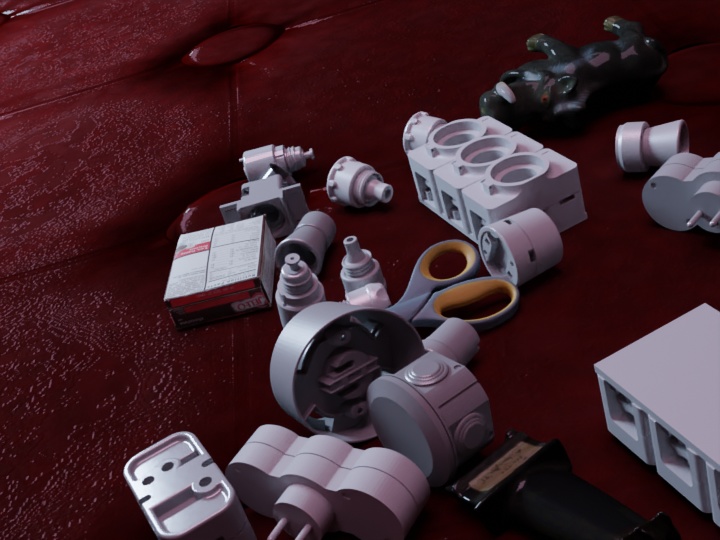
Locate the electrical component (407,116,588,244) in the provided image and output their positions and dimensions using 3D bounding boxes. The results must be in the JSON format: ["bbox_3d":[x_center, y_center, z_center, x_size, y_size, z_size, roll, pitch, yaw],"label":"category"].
[{"bbox_3d":[0.118,-0.079,0.954,0.089,0.061,0.150,-27,33,-14],"label":"electrical component"}]

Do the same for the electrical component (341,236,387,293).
[{"bbox_3d":[0.000,0.000,0.891,0.035,0.061,0.035,-13,32,8],"label":"electrical component"}]

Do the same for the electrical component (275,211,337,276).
[{"bbox_3d":[-0.046,-0.025,0.972,0.044,0.044,0.065,-4,30,21],"label":"electrical component"}]

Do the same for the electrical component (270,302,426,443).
[{"bbox_3d":[-0.011,0.070,0.758,0.099,0.099,0.064,-36,30,-27],"label":"electrical component"}]

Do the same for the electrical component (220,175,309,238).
[{"bbox_3d":[-0.091,-0.060,1.047,0.081,0.042,0.063,-15,28,3],"label":"electrical component"}]

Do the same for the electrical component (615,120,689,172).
[{"bbox_3d":[0.257,-0.108,0.946,0.055,0.045,0.045,1,37,29],"label":"electrical component"}]

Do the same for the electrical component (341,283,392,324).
[{"bbox_3d":[-0.005,0.035,0.867,0.061,0.035,0.035,-21,32,-1],"label":"electrical component"}]

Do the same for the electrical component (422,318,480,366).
[{"bbox_3d":[0.062,0.061,0.789,0.040,0.040,0.046,9,36,36],"label":"electrical component"}]

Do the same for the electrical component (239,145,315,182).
[{"bbox_3d":[-0.086,-0.112,1.124,0.078,0.040,0.040,-14,32,6],"label":"electrical component"}]

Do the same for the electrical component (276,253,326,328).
[{"bbox_3d":[-0.049,0.019,0.877,0.040,0.078,0.040,-5,43,4],"label":"electrical component"}]

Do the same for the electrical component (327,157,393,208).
[{"bbox_3d":[0.003,-0.080,1.030,0.062,0.048,0.048,20,48,35],"label":"electrical component"}]

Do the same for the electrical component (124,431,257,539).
[{"bbox_3d":[-0.110,0.159,0.705,0.054,0.059,0.095,-29,34,-17],"label":"electrical component"}]

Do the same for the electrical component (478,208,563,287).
[{"bbox_3d":[0.130,-0.018,0.864,0.047,0.055,0.055,-25,33,-18],"label":"electrical component"}]

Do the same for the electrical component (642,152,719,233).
[{"bbox_3d":[0.278,-0.054,0.827,0.138,0.052,0.074,0,34,49],"label":"electrical component"}]

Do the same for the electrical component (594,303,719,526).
[{"bbox_3d":[0.223,0.095,0.637,0.089,0.061,0.150,-27,33,-13],"label":"electrical component"}]

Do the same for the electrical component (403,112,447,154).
[{"bbox_3d":[0.077,-0.129,1.068,0.062,0.048,0.048,19,47,34],"label":"electrical component"}]

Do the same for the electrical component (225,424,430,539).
[{"bbox_3d":[-0.031,0.149,0.689,0.138,0.052,0.073,6,39,33],"label":"electrical component"}]

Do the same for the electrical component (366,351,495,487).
[{"bbox_3d":[0.046,0.097,0.706,0.051,0.080,0.080,-30,33,-29],"label":"electrical component"}]
